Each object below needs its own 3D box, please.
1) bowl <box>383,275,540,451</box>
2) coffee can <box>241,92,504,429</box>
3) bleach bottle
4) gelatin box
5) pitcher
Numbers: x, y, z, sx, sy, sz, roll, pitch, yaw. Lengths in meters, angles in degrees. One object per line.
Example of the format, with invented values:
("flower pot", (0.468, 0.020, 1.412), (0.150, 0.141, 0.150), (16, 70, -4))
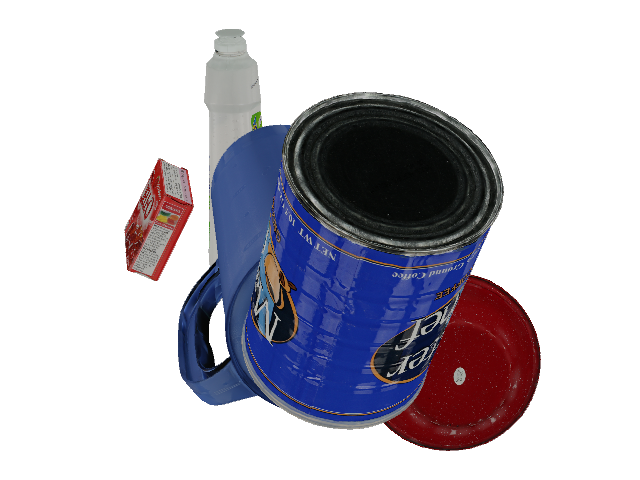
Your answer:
("bowl", (0.115, 0.111, 0.921), (0.162, 0.162, 0.055), (0, 5, 0))
("coffee can", (0.021, 0.013, 0.529), (0.102, 0.103, 0.140), (0, -41, -14))
("bleach bottle", (-0.085, -0.092, 1.091), (0.068, 0.251, 0.102), (1, 27, 3))
("gelatin box", (-0.136, -0.019, 0.888), (0.030, 0.073, 0.089), (22, 18, -20))
("pitcher", (-0.022, 0.011, 0.751), (0.149, 0.145, 0.243), (6, 23, -14))
